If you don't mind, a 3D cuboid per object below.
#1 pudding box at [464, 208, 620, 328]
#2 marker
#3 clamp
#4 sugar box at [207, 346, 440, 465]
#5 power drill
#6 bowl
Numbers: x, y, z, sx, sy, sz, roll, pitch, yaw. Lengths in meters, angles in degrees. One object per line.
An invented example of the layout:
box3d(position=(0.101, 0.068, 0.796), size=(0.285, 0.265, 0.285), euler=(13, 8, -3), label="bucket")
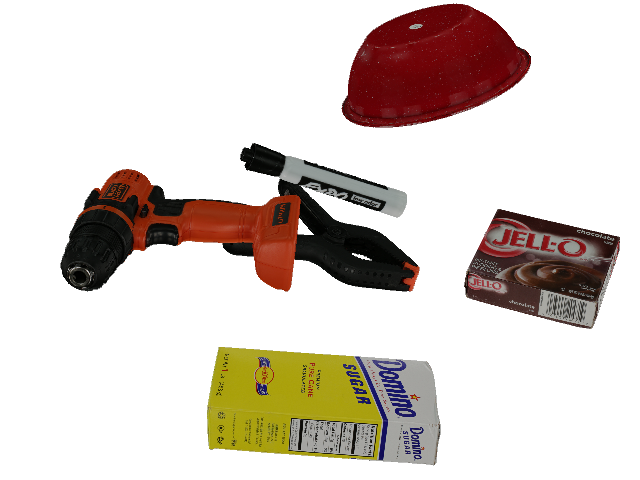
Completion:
box3d(position=(0.191, 0.023, 0.918), size=(0.114, 0.039, 0.090), euler=(16, 45, 18), label="pudding box")
box3d(position=(0.002, -0.041, 0.730), size=(0.121, 0.020, 0.020), euler=(17, -6, -19), label="marker")
box3d(position=(0.005, 0.007, 1.180), size=(0.210, 0.036, 0.164), euler=(27, 36, 17), label="clamp")
box3d(position=(0.002, 0.128, 0.839), size=(0.176, 0.048, 0.093), euler=(2, 26, 0), label="sugar box")
box3d(position=(-0.113, -0.003, 0.904), size=(0.187, 0.057, 0.184), euler=(8, 27, 0), label="power drill")
box3d(position=(0.088, -0.152, 0.879), size=(0.162, 0.055, 0.162), euler=(-16, 25, 7), label="bowl")
